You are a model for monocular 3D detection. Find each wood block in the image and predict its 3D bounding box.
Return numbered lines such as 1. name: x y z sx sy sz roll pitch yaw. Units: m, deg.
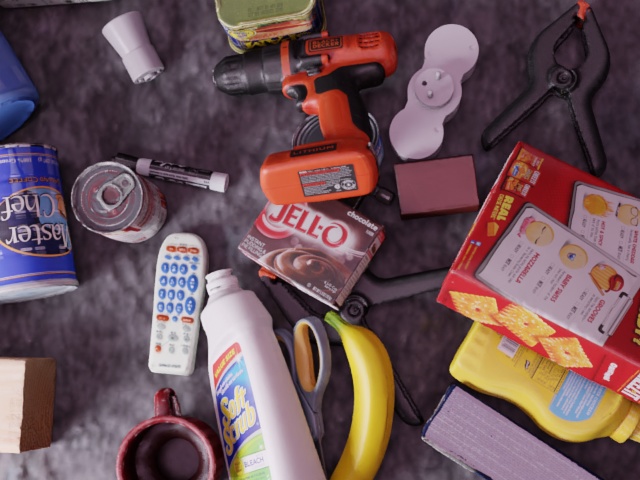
1. wood block: -0.372 0.156 1.037 0.206 0.091 0.090 1 84 6

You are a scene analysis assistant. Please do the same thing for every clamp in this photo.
1. clamp: 0.242 -0.143 1.031 0.120 0.039 0.171 25 87 5
2. clamp: 0.037 0.078 1.032 0.210 0.036 0.164 16 90 9

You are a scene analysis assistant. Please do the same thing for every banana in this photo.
1. banana: 0.038 0.166 1.005 0.070 0.037 0.198 6 97 38

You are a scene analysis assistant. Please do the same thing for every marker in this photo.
1. marker: -0.152 -0.069 1.072 0.121 0.020 0.020 11 86 6

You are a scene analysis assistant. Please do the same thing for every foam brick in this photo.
1. foam brick: 0.112 -0.051 1.028 0.078 0.053 0.051 -7 84 4

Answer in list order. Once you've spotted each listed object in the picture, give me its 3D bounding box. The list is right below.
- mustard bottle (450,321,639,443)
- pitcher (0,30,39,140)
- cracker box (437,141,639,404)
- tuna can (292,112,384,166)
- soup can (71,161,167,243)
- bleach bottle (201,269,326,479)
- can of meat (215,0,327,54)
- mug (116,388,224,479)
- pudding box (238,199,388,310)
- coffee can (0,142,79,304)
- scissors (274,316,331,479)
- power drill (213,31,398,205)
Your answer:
1. mustard bottle: 0.224 0.132 0.995 0.191 0.058 0.096 31 64 7
2. pitcher: -0.382 -0.214 1.049 0.145 0.149 0.243 -36 86 -1
3. cracker box: 0.238 0.030 0.974 0.214 0.072 0.164 27 62 7
4. tuna can: 0.018 -0.088 1.031 0.086 0.033 0.086 -8 51 10
5. soup can: -0.191 -0.034 1.031 0.068 0.102 0.068 -1 84 5
6. bleach bottle: -0.065 0.152 1.015 0.103 0.067 0.251 -32 71 46
7. can of meat: -0.048 -0.226 1.045 0.102 0.084 0.057 -9 84 4
8. mug: -0.139 0.199 1.014 0.093 0.081 0.117 -12 84 4
9. pudding box: -0.007 0.001 1.010 0.113 0.039 0.090 31 82 16
10. coffee can: -0.297 -0.014 1.039 0.103 0.103 0.140 -11 83 4
11. scissors: -0.018 0.170 1.024 0.096 0.016 0.202 10 104 49
12. power drill: -0.016 -0.121 1.004 0.184 0.057 0.187 -8 51 10
